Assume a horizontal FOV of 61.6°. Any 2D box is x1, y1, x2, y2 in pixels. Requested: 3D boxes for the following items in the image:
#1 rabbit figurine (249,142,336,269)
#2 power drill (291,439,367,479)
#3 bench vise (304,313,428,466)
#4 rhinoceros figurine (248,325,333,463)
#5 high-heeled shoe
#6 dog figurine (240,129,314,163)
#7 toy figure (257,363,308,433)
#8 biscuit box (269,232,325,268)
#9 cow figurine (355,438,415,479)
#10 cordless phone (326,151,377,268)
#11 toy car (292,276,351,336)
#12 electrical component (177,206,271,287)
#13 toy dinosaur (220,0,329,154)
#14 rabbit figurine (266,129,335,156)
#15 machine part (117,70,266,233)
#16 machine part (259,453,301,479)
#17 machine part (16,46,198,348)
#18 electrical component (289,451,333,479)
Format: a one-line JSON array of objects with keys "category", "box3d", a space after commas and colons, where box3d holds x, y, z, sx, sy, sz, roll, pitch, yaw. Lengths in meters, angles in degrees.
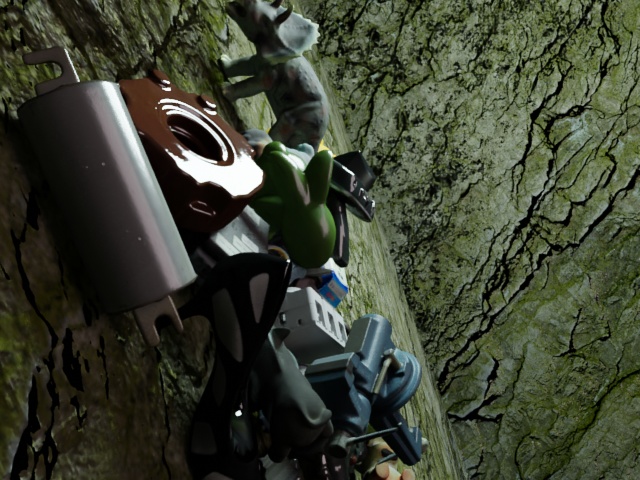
[{"category": "rabbit figurine", "box3d": [-0.023, -0.044, 0.691, 0.170, 0.121, 0.158, -125, -145, -45]}, {"category": "power drill", "box3d": [0.034, 0.342, 0.730, 0.231, 0.086, 0.207, 56, 23, -47]}, {"category": "bench vise", "box3d": [0.082, 0.225, 0.719, 0.240, 0.129, 0.224, 57, 22, -22]}, {"category": "rhinoceros figurine", "box3d": [-0.056, 0.141, 0.577, 0.190, 0.073, 0.112, 52, -23, 41]}, {"category": "high-heeled shoe", "box3d": [-0.054, 0.136, 0.491, 0.086, 0.145, 0.248, -46, 114, -76]}, {"category": "dog figurine", "box3d": [-0.069, -0.083, 0.864, 0.219, 0.109, 0.191, -39, 112, -73]}, {"category": "toy figure", "box3d": [-0.041, 0.195, 0.675, 0.154, 0.064, 0.057, -18, 126, -80]}, {"category": "biscuit box", "box3d": [-0.051, 0.017, 0.881, 0.202, 0.063, 0.059, 44, 29, -66]}, {"category": "cow figurine", "box3d": [0.096, 0.403, 0.857, 0.127, 0.085, 0.195, 117, -11, -45]}, {"category": "cordless phone", "box3d": [0.044, -0.036, 0.863, 0.146, 0.089, 0.184, 43, 40, -62]}, {"category": "toy car", "box3d": [-0.006, 0.135, 0.909, 0.201, 0.053, 0.089, 60, 43, -36]}, {"category": "electrical component", "box3d": [-0.113, -0.003, 0.589, 0.114, 0.058, 0.134, 45, 23, -25]}, {"category": "toy dinosaur", "box3d": [-0.054, -0.248, 0.961, 0.131, 0.192, 0.404, -87, 154, -55]}, {"category": "rabbit figurine", "box3d": [-0.054, -0.194, 1.138, 0.162, 0.122, 0.173, 35, 23, -55]}, {"category": "machine part", "box3d": [-0.134, -0.089, 0.531, 0.179, 0.056, 0.179, 36, 26, -21]}, {"category": "machine part", "box3d": [-0.035, 0.298, 0.590, 0.084, 0.039, 0.139, 32, 39, -78]}, {"category": "machine part", "box3d": [-0.163, -0.032, 0.423, 0.079, 0.079, 0.243, -49, 119, -76]}, {"category": "electrical component", "box3d": [-0.008, 0.303, 0.633, 0.021, 0.063, 0.094, 44, 30, -65]}]
